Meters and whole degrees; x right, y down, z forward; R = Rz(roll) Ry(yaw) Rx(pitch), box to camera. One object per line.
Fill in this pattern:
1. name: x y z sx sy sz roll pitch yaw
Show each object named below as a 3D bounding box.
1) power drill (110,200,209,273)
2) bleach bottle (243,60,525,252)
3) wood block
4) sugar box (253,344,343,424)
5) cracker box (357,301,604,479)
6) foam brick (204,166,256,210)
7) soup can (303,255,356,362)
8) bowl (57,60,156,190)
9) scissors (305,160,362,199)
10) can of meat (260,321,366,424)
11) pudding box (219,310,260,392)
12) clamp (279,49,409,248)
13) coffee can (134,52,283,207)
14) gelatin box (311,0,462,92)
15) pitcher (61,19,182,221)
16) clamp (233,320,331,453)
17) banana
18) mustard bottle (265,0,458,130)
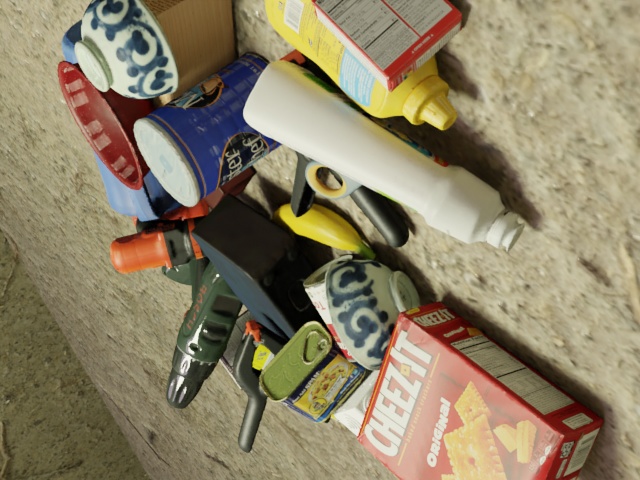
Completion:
1. power drill: -0.178 -0.022 1.388 0.188 0.184 0.057 -114 13 -71
2. bleach bottle: 0.060 -0.065 0.904 0.251 0.068 0.102 32 -171 18
3. wood block: -0.150 -0.208 1.120 0.090 0.090 0.206 45 158 23
4. sugar box: -0.002 0.198 1.390 0.176 0.048 0.093 30 172 -21
5. cracker box: 0.145 0.186 1.033 0.214 0.071 0.164 36 121 37
6. foam brick: -0.120 -0.079 1.306 0.053 0.051 0.078 53 159 3
7. soup can: 0.035 0.076 1.196 0.102 0.068 0.069 59 158 -11
8. bowl: -0.221 -0.137 1.173 0.162 0.055 0.162 45 157 25
9. scissors: 0.054 -0.050 0.983 0.202 0.016 0.096 34 141 22
10. can of meat: -0.005 0.157 1.246 0.083 0.102 0.057 39 -175 -42
11. pudding box: -0.089 0.143 1.491 0.090 0.113 0.039 53 164 3
12. clamp: -0.003 -0.090 1.058 0.165 0.036 0.210 9 130 50
13. coffee can: -0.104 -0.114 1.097 0.103 0.140 0.103 44 157 24
14. gelatin box: 0.049 -0.166 0.788 0.089 0.073 0.030 47 176 16
15. pitcher: -0.231 -0.151 1.317 0.149 0.144 0.243 25 142 38
16. clamp: -0.050 0.174 1.296 0.039 0.120 0.171 -134 35 -58
17. banana: -0.014 -0.013 1.203 0.198 0.037 0.069 17 139 57
18. mustard bottle: 0.037 -0.155 0.855 0.192 0.058 0.096 46 148 20
